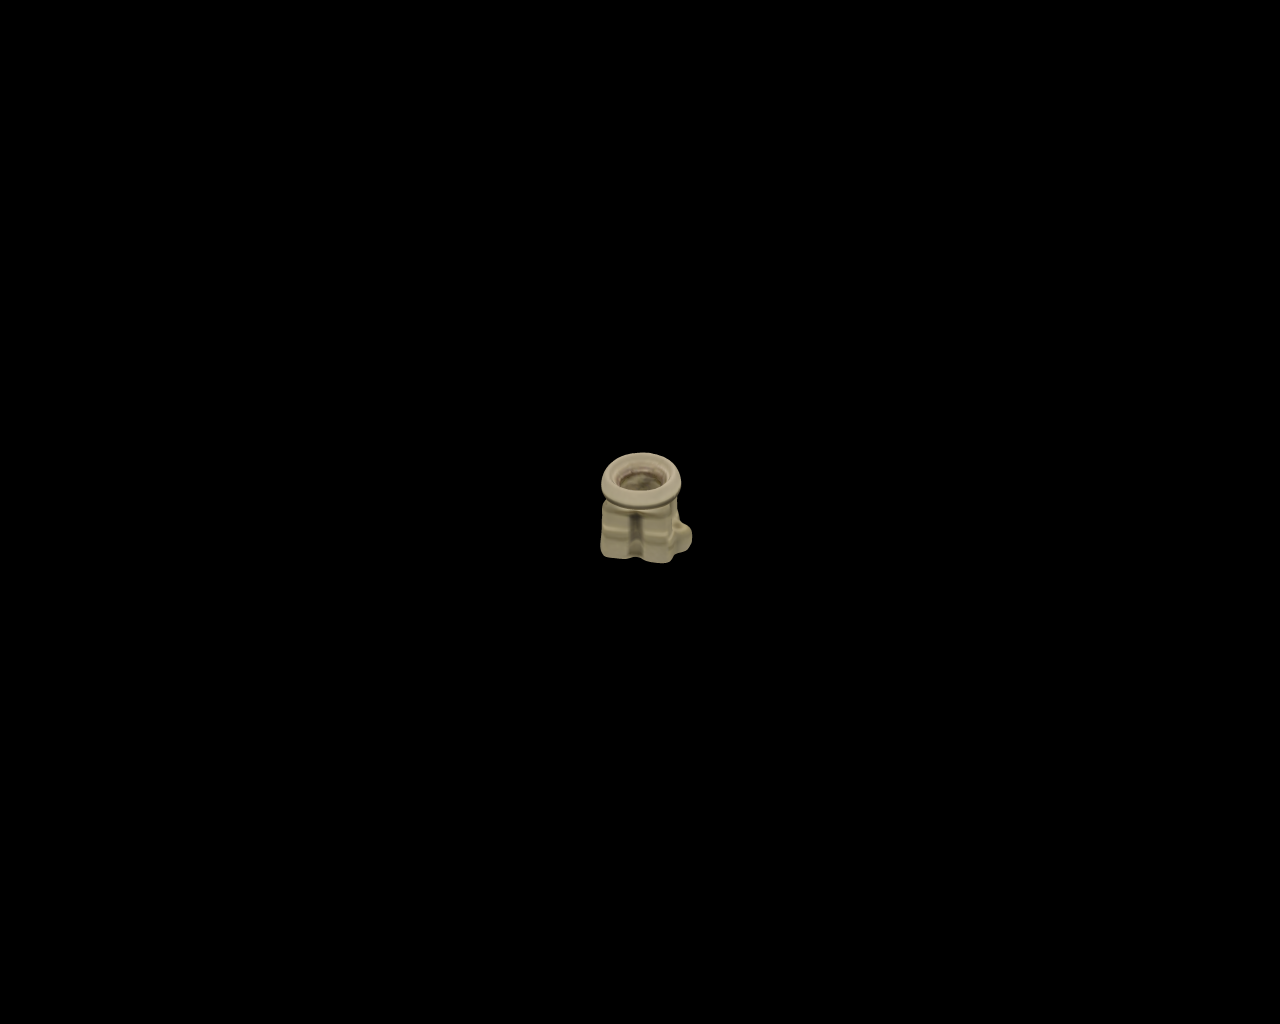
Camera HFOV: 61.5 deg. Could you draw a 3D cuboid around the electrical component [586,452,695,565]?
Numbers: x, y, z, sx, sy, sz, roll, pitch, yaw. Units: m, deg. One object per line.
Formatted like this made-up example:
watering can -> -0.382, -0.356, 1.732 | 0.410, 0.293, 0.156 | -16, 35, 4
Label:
electrical component -> 0.001, -0.003, 0.650 | 0.066, 0.055, 0.048 | 5, 36, 7
